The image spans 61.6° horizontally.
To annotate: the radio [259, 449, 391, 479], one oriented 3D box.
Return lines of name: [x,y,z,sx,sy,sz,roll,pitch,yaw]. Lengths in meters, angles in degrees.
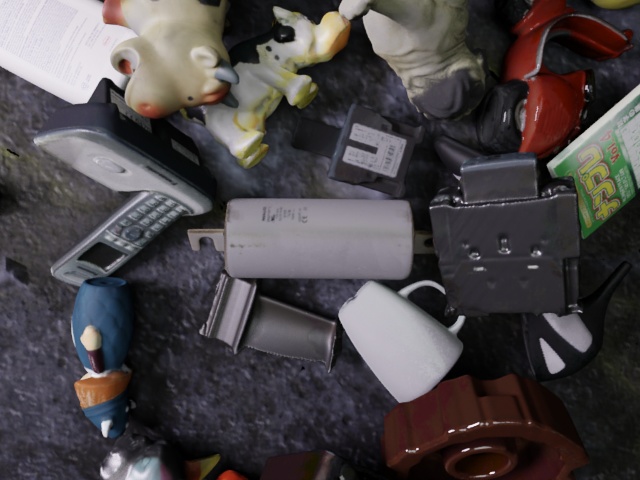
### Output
radio: [0.058,0.268,0.477,0.229,0.131,0.073,30,55,-13]

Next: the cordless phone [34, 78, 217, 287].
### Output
cordless phone: [-0.200,-0.035,0.478,0.184,0.146,0.089,-39,51,13]

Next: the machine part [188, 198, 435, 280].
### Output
machine part: [-0.001,-0.002,0.505,0.243,0.079,0.079,2,94,-1]

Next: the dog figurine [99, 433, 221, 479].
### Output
dog figurine: [-0.182,0.292,0.508,0.219,0.108,0.191,-29,93,-2]

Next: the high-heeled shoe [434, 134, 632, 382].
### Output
high-heeled shoe: [0.176,0.021,0.515,0.249,0.086,0.145,37,104,1]

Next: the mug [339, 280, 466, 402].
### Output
mug: [0.078,0.082,0.511,0.107,0.081,0.109,43,98,4]

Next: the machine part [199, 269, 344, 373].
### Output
machine part: [-0.043,0.082,0.530,0.139,0.039,0.084,21,88,-1]

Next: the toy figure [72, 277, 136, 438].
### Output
toy figure: [-0.206,0.114,0.517,0.058,0.064,0.154,9,99,33]

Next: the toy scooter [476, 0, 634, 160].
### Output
toy scooter: [0.225,-0.156,0.503,0.135,0.075,0.183,5,94,-11]

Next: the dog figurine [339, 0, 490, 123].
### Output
dog figurine: [0.104,-0.204,0.450,0.190,0.121,0.172,23,122,-42]

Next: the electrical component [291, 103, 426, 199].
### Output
electrical component: [0.033,-0.090,0.516,0.119,0.048,0.074,21,92,-4]

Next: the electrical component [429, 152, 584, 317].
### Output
electrical component: [0.154,-0.004,0.446,0.115,0.058,0.134,-6,107,22]

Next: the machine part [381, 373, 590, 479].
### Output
machine part: [0.143,0.186,0.486,0.179,0.056,0.179,-1,134,-1]

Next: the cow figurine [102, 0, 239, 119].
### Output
cow figurine: [-0.110,-0.188,0.435,0.127,0.085,0.195,17,78,-7]

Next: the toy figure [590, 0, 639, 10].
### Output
toy figure: [0.279,-0.307,0.490,0.089,0.082,0.180,0,91,0]

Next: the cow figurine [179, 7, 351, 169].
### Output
cow figurine: [-0.050,-0.158,0.502,0.098,0.068,0.167,40,91,3]

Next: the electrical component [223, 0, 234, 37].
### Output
electrical component: [-0.126,-0.234,0.504,0.078,0.045,0.102,-30,93,0]
